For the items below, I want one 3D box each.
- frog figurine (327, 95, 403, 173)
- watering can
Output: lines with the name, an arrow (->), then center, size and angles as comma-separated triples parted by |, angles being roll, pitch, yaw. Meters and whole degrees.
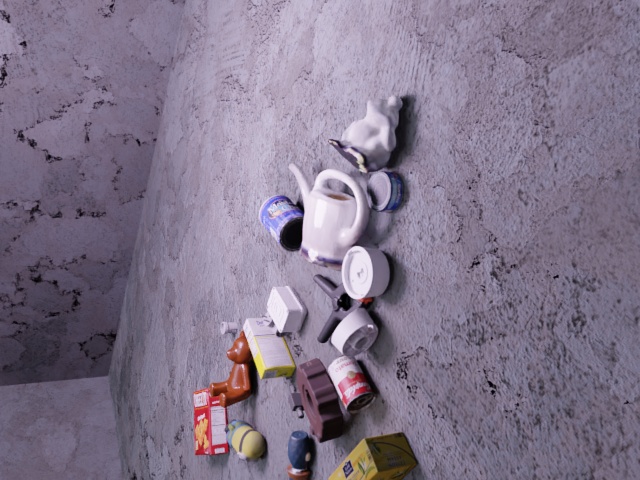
frog figurine -> 0.116, -0.225, 1.077 | 0.160, 0.121, 0.139 | -47, 26, -5
watering can -> 0.004, -0.061, 1.206 | 0.351, 0.104, 0.222 | 29, 111, 56
